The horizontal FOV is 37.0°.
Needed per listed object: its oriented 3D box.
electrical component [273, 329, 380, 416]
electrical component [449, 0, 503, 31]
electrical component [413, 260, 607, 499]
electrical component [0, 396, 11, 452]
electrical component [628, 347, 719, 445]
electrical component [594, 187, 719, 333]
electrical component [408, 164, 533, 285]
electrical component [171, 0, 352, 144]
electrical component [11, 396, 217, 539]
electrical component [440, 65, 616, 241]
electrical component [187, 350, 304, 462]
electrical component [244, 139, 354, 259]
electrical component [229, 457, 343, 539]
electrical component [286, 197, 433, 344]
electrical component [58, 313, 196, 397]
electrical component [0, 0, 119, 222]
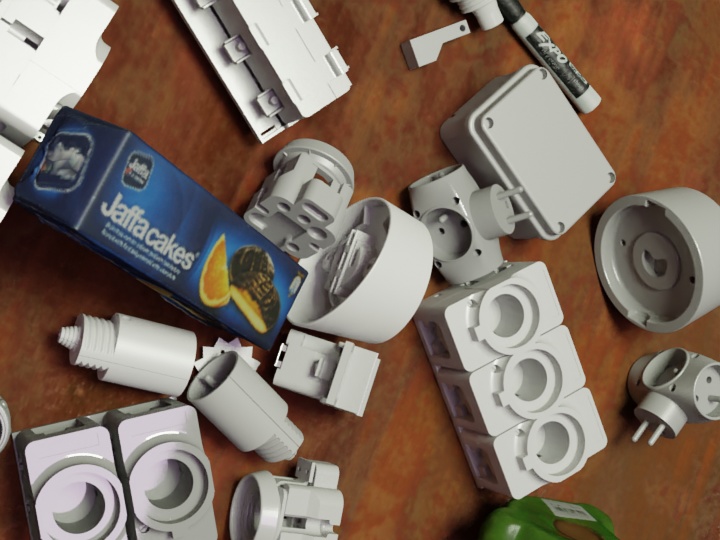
[{"bbox_3d":[-0.023,0.068,0.718,0.064,0.081,0.042,16,81,5],"label":"electrical component"},{"bbox_3d":[0.084,-0.206,0.783,0.048,0.048,0.062,-37,111,-20],"label":"electrical component"},{"bbox_3d":[0.111,0.078,0.786,0.089,0.062,0.150,-25,100,-23],"label":"electrical component"},{"bbox_3d":[-0.227,0.093,0.630,0.048,0.062,0.048,0,90,-25],"label":"electrical component"},{"bbox_3d":[0.240,0.104,0.836,0.044,0.077,0.079,46,72,-18],"label":"electrical component"},{"bbox_3d":[0.240,-0.012,0.823,0.060,0.108,0.108,-18,97,-30],"label":"electrical component"},{"bbox_3d":[0.084,-0.037,0.767,0.044,0.079,0.077,-41,110,-58],"label":"electrical component"},{"bbox_3d":[-0.062,-0.156,0.705,0.079,0.063,0.121,-37,104,-21],"label":"electrical component"},{"bbox_3d":[-0.143,0.183,0.670,0.105,0.060,0.186,-11,94,-24],"label":"electrical component"},{"bbox_3d":[0.125,-0.085,0.794,0.078,0.057,0.113,-43,106,-19],"label":"electrical component"},{"bbox_3d":[-0.070,0.096,0.704,0.043,0.043,0.081,-48,114,-17],"label":"electrical component"},{"bbox_3d":[-0.037,-0.049,0.714,0.058,0.078,0.057,36,55,-21],"label":"electrical component"},{"bbox_3d":[-0.051,0.164,0.714,0.057,0.058,0.078,13,85,-27],"label":"electrical component"},{"bbox_3d":[0.000,0.000,0.716,0.064,0.099,0.099,22,81,-29],"label":"electrical component"},{"bbox_3d":[-0.149,0.050,0.676,0.081,0.043,0.043,16,83,-24],"label":"electrical component"},{"bbox_3d":[-0.214,-0.078,0.612,0.060,0.105,0.186,34,77,-21],"label":"electrical component"}]
